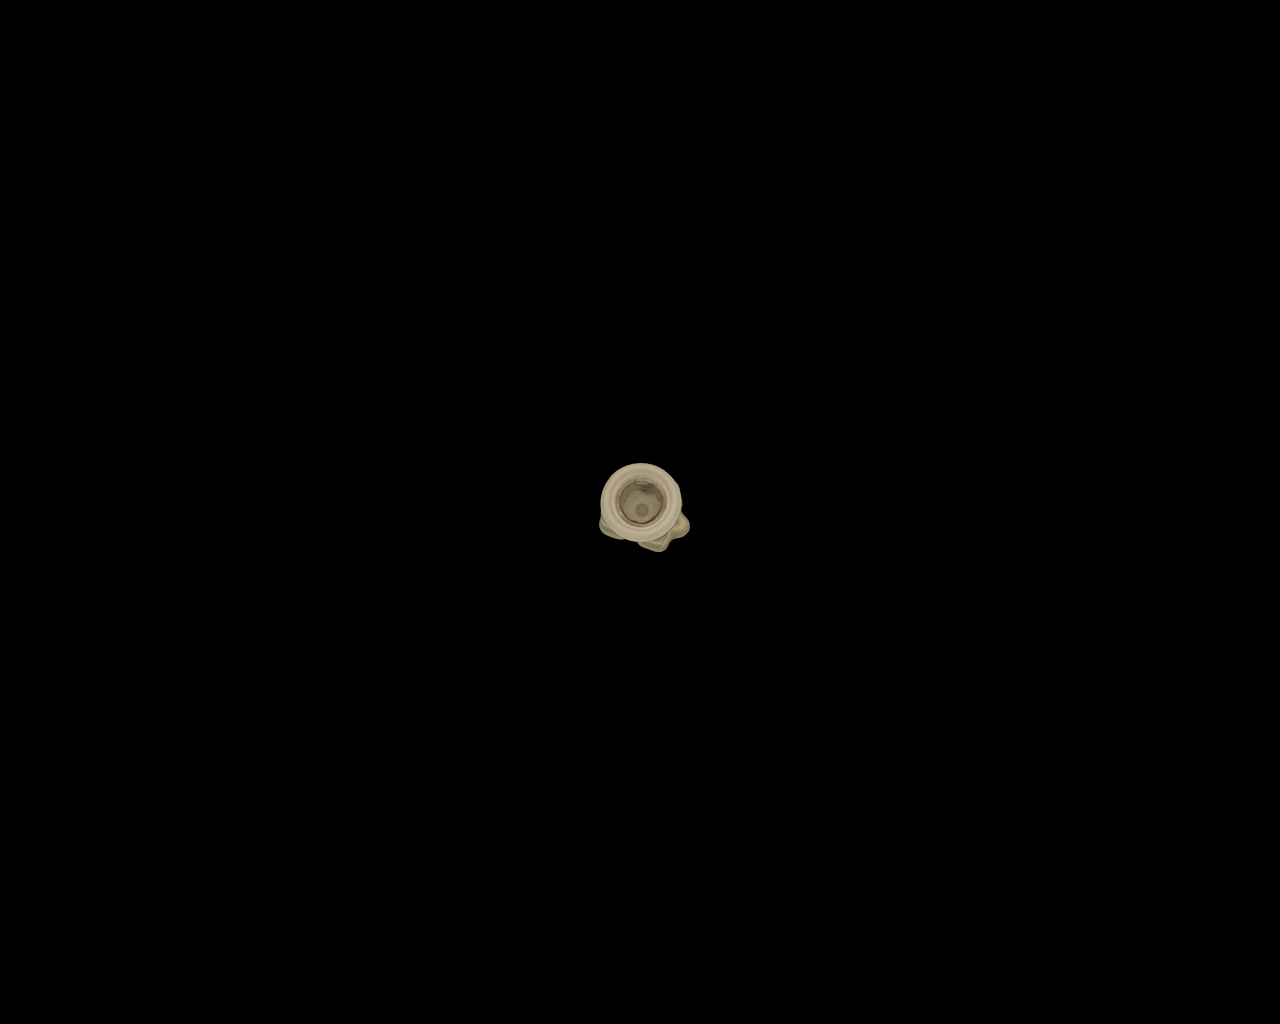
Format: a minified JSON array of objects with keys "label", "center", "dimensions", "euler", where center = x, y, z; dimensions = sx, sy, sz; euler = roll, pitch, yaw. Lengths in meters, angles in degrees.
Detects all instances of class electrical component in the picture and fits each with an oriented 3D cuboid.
[{"label":"electrical component","center":[0.001,-0.003,0.650],"dimensions":[0.066,0.048,0.055],"euler":[18,-11,4]}]
